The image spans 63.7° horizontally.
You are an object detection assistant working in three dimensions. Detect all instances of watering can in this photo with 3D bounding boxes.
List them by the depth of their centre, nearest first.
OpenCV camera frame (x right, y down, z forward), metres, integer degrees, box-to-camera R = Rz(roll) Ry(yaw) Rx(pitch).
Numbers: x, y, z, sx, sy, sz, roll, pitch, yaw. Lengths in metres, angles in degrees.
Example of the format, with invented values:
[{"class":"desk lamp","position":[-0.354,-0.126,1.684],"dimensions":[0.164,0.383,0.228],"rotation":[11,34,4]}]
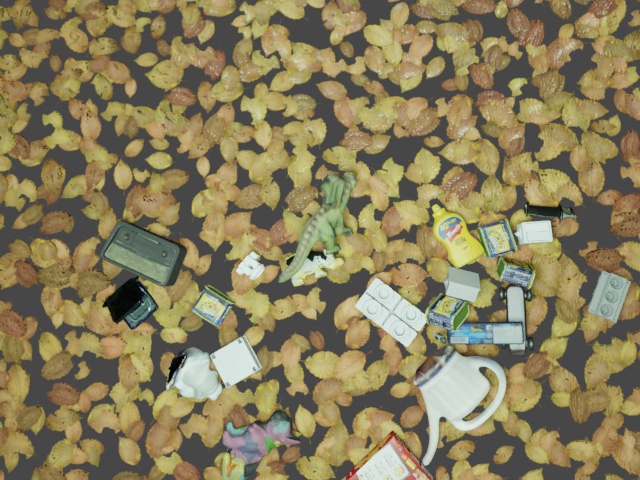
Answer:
[{"class":"watering can","position":[0.348,0.442,1.426],"dimensions":[0.225,0.104,0.346],"rotation":[45,95,9]}]

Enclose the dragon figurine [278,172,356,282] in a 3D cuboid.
[{"class":"dragon figurine","position":[0.004,-0.072,1.427],"dimensions":[0.122,0.418,0.237],"rotation":[17,124,20]}]

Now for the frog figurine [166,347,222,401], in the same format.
[{"class":"frog figurine","position":[-0.354,0.391,1.494],"dimensions":[0.158,0.122,0.139],"rotation":[29,75,-29]}]
